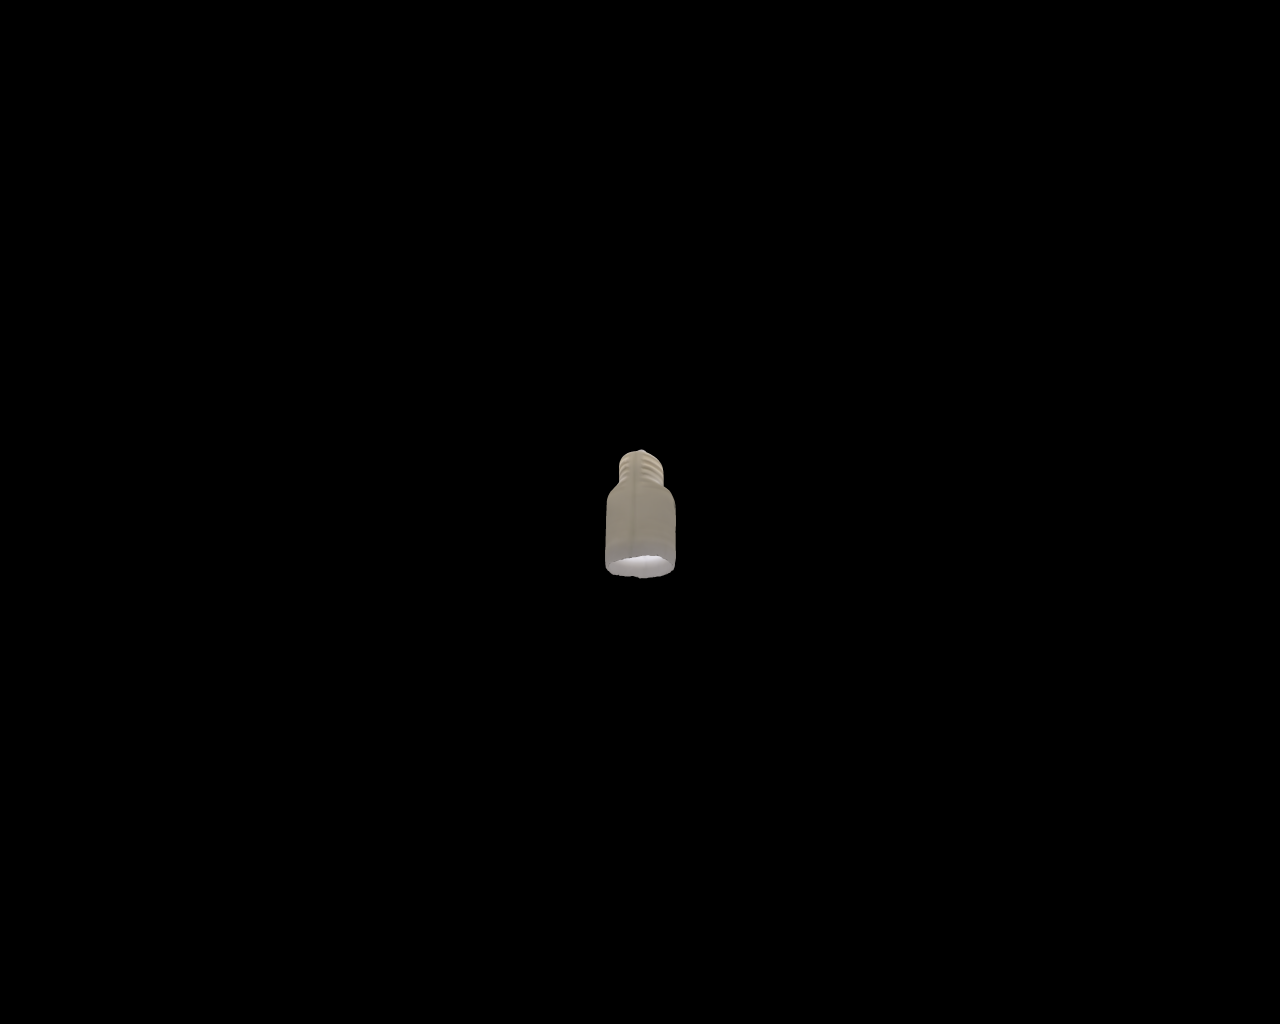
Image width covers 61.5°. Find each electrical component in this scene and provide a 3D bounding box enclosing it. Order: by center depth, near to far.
[{"bbox_3d":[0.001,-0.003,0.650,0.043,0.081,0.043,0,-23,0],"label":"electrical component"}]
